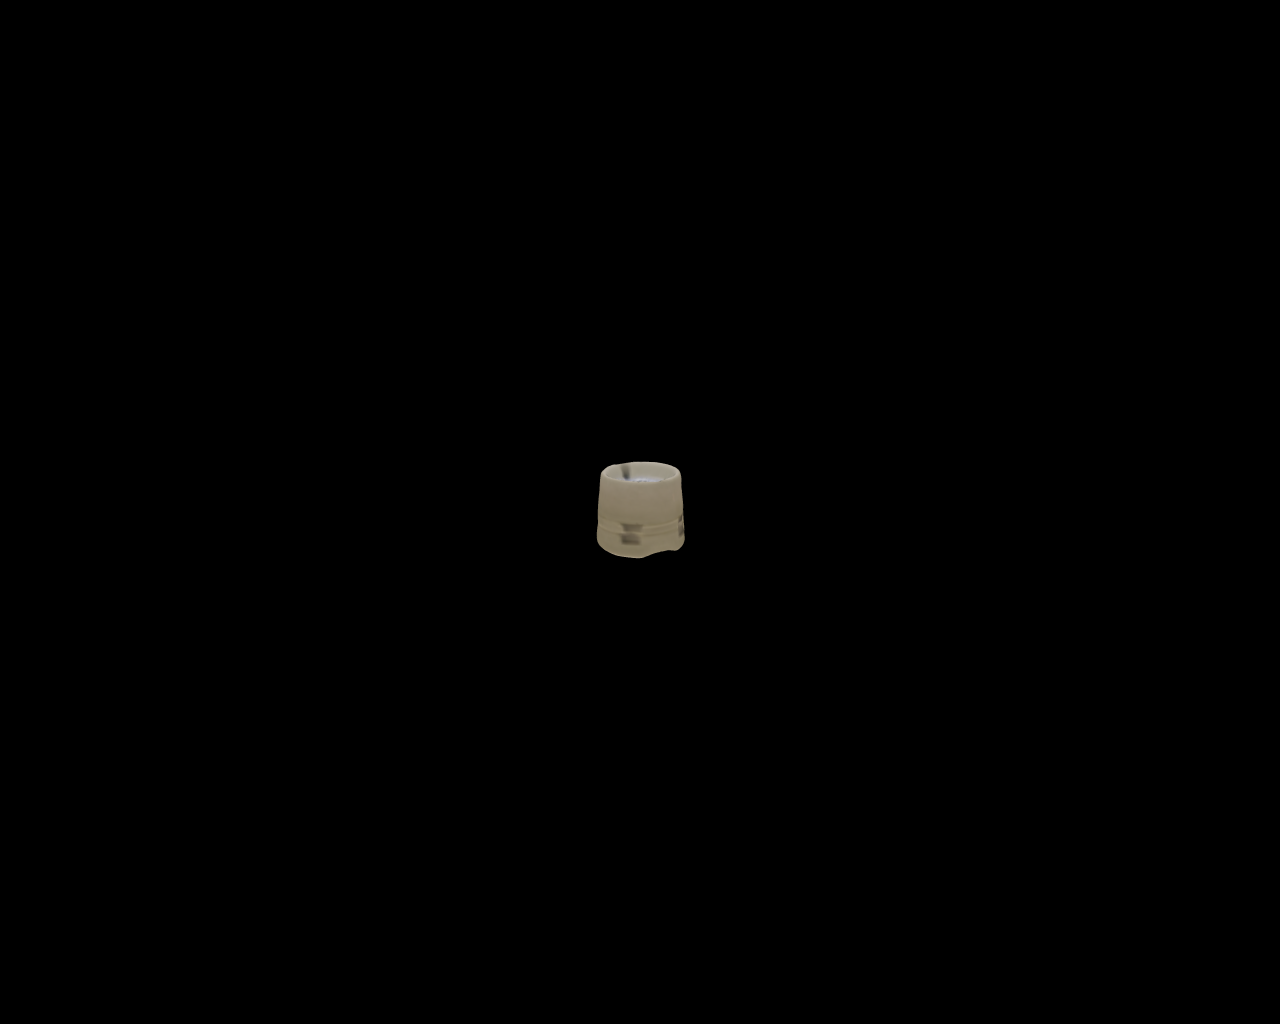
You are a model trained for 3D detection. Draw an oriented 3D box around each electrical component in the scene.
[{"bbox_3d":[0.001,-0.003,0.650,0.055,0.047,0.055,0,18,0],"label":"electrical component"}]
